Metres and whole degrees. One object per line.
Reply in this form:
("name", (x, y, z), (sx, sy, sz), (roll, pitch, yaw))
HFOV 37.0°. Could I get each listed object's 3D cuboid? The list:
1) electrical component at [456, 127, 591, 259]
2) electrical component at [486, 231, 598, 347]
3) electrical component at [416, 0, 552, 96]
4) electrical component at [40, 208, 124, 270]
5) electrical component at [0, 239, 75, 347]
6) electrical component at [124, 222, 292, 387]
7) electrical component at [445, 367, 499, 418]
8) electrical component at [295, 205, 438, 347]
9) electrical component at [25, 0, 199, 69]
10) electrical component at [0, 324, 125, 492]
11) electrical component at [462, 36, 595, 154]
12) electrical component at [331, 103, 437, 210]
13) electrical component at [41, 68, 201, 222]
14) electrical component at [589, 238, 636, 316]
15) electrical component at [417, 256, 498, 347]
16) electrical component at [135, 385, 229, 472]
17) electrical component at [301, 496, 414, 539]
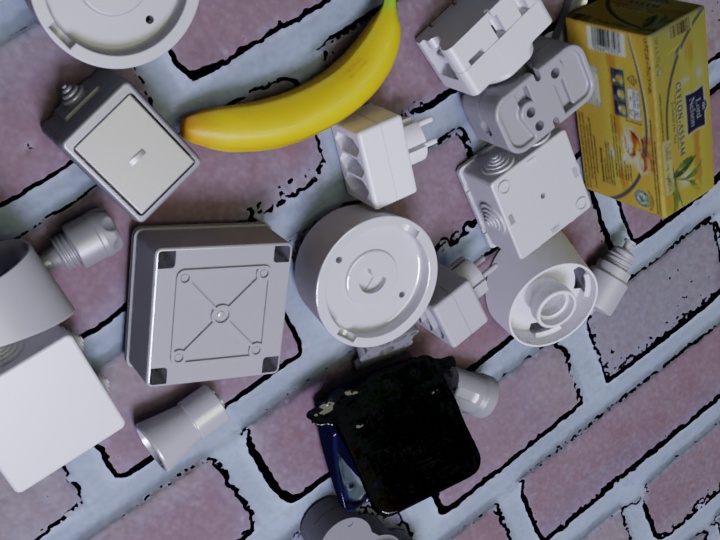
("electrical component", (0.142, -0.069, 0.916), (0.100, 0.048, 0.099), (-37, 124, -14))
("electrical component", (0.163, 0.017, 0.970), (0.099, 0.064, 0.099), (-13, 127, -18))
("electrical component", (0.099, -0.184, 0.841), (0.089, 0.050, 0.055), (-45, 125, -8))
("electrical component", (-0.197, -0.016, 0.742), (0.061, 0.035, 0.035), (-30, 122, -14))
("electrical component", (-0.243, 0.024, 0.695), (0.099, 0.099, 0.064), (-30, 116, -18))
("electrical component", (-0.113, 0.023, 0.796), (0.109, 0.056, 0.108), (-3, 111, -30))
("electrical component", (0.096, 0.109, 0.968), (0.046, 0.040, 0.040), (22, 97, -30))
("electrical component", (0.000, 0.000, 0.851), (0.108, 0.060, 0.108), (-12, 115, -27))
("electrical component", (-0.161, -0.186, 0.677), (0.108, 0.060, 0.108), (-12, 115, -27))
("electrical component", (-0.229, 0.092, 0.758), (0.100, 0.048, 0.099), (-33, 123, -16))
("electrical component", (0.133, -0.144, 0.873), (0.095, 0.059, 0.053), (-39, 124, -12))
("electrical component", (0.026, -0.096, 0.836), (0.077, 0.047, 0.065), (-26, 121, -20))
("electrical component", (-0.162, -0.087, 0.717), (0.061, 0.061, 0.096), (-46, 126, -7))
("electrical component", (0.233, 0.006, 1.007), (0.040, 0.040, 0.078), (29, 93, -36))
("electrical component", (0.082, 0.015, 0.903), (0.077, 0.066, 0.047), (-38, 124, -13))
("electrical component", (-0.135, 0.119, 0.833), (0.065, 0.044, 0.044), (-35, 124, -20))
("electrical component", (0.015, 0.258, 0.959), (0.138, 0.074, 0.052), (36, 89, -36))
